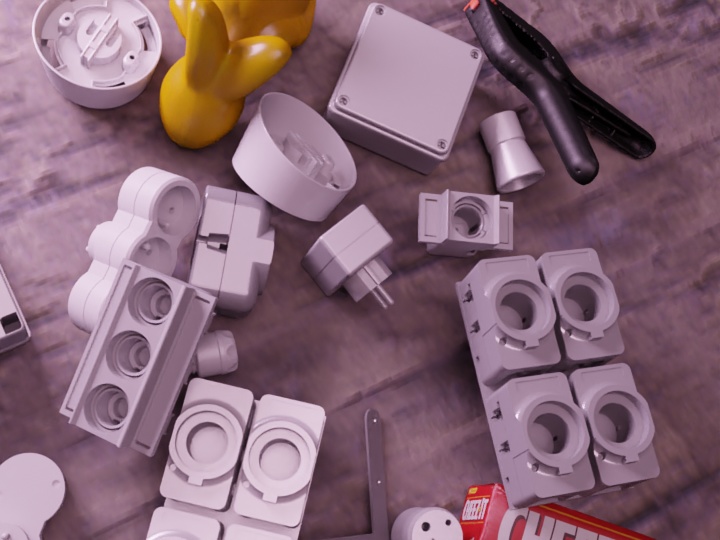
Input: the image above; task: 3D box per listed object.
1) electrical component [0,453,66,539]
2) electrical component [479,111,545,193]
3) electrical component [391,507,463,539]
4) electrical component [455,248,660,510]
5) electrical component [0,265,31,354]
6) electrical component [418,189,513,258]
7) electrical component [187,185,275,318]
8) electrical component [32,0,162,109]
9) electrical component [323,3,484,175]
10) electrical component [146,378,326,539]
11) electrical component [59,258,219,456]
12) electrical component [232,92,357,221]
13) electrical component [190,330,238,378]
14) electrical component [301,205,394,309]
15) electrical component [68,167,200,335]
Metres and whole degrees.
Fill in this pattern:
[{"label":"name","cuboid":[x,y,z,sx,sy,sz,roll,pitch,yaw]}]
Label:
[{"label":"electrical component","cuboid":[-0.252,0.197,0.759,0.052,0.074,0.138,21,73,-8]},{"label":"electrical component","cuboid":[0.130,-0.105,0.939,0.044,0.044,0.065,-15,77,-16]},{"label":"electrical component","cuboid":[0.052,0.208,0.840,0.045,0.055,0.045,3,77,-13]},{"label":"electrical component","cuboid":[0.153,0.081,0.837,0.105,0.060,0.186,-6,70,-17]},{"label":"electrical component","cuboid":[-0.316,0.021,0.793,0.109,0.056,0.108,-24,84,-18]},{"label":"electrical component","cuboid":[0.085,-0.037,0.900,0.081,0.064,0.042,6,77,-12]},{"label":"electrical component","cuboid":[-0.102,-0.013,0.854,0.059,0.054,0.095,11,75,-11]},{"label":"electrical component","cuboid":[-0.209,-0.179,0.861,0.099,0.064,0.099,3,77,-13]},{"label":"electrical component","cuboid":[0.036,-0.154,0.918,0.109,0.056,0.108,23,73,-8]},{"label":"electrical component","cuboid":[-0.097,0.184,0.797,0.105,0.060,0.186,13,75,1]},{"label":"electrical component","cuboid":[-0.156,0.063,0.786,0.079,0.063,0.121,22,90,15]},{"label":"electrical component","cuboid":[-0.051,-0.087,0.859,0.099,0.099,0.064,34,110,-4]},{"label":"electrical component","cuboid":[-0.128,0.068,0.840,0.061,0.035,0.035,-10,80,-13]},{"label":"electrical component","cuboid":[0.000,0.000,0.860,0.047,0.083,0.075,-39,89,-19]},{"label":"electrical component","cuboid":[-0.185,-0.016,0.834,0.074,0.052,0.138,19,82,36]}]
